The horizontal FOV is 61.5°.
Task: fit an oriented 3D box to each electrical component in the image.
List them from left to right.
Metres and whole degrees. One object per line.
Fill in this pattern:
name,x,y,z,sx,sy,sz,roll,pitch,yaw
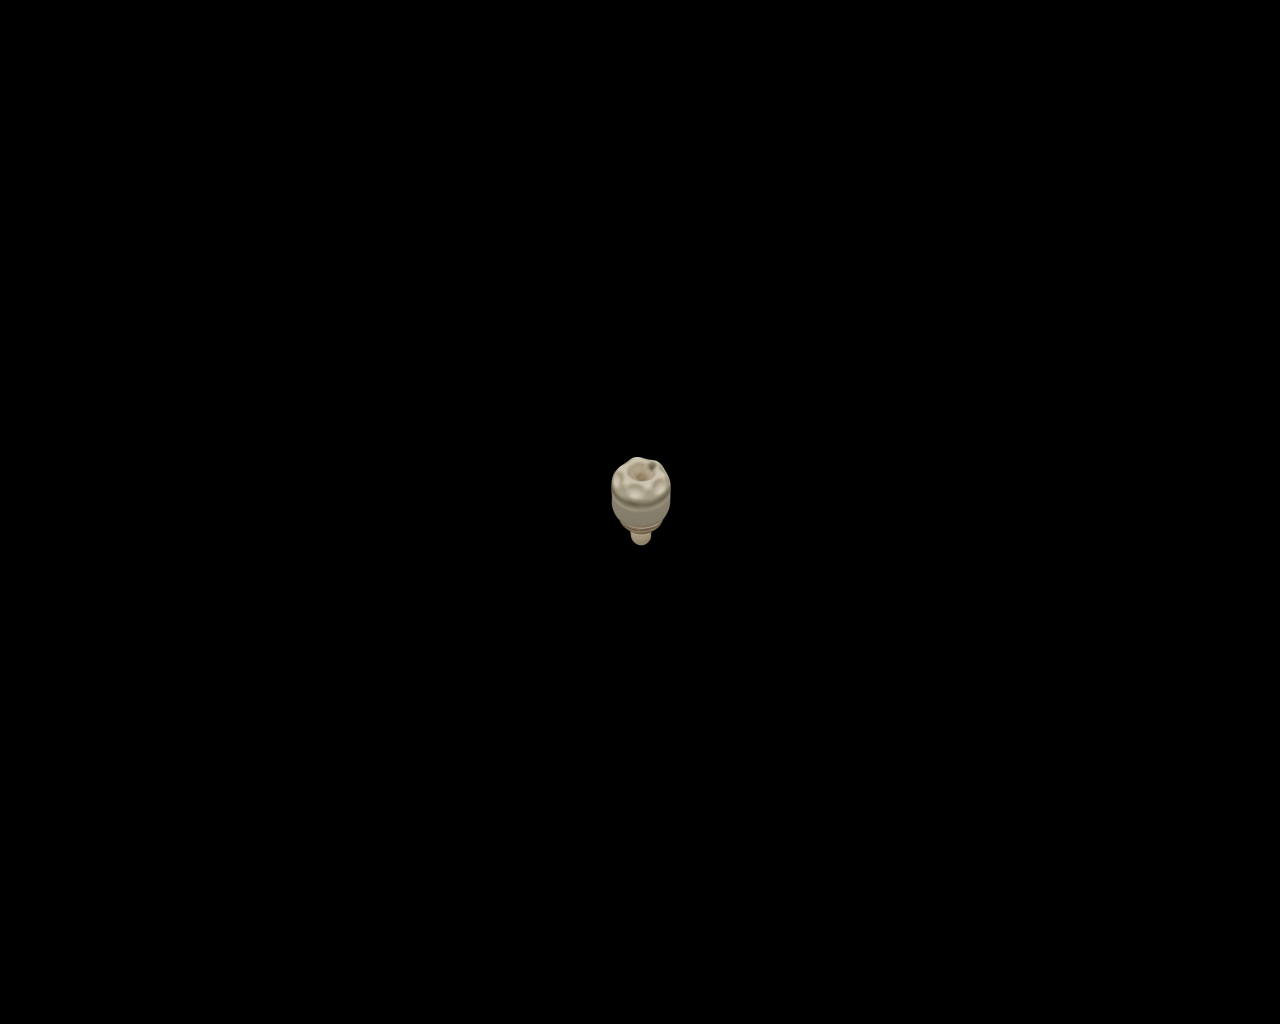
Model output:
electrical component,0.001,-0.003,0.650,0.035,0.061,0.035,0,45,0
